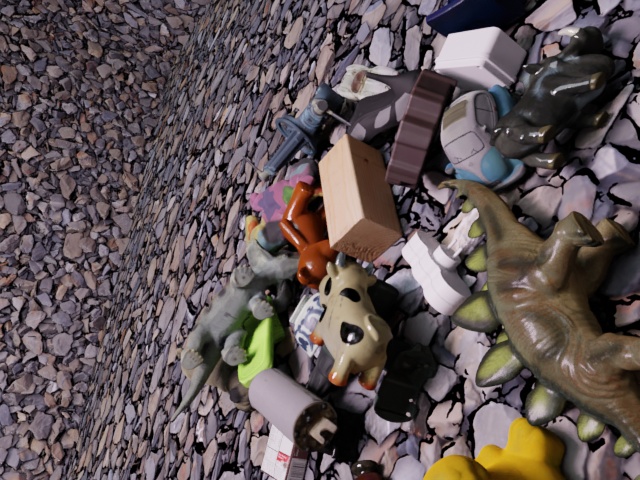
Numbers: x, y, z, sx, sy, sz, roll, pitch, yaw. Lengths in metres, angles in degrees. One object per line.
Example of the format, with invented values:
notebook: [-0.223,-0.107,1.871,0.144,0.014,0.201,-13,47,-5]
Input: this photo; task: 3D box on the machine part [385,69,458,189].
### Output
machine part: [0.152,-0.165,0.816,0.179,0.056,0.179,20,-90,-81]

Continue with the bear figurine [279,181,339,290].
bear figurine: [-0.004,0.000,0.994,0.132,0.120,0.196,-54,34,18]

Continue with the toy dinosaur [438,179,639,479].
toy dinosaur: [0.234,0.058,0.577,0.198,0.105,0.472,-49,33,35]

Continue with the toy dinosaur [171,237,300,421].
toy dinosaur: [-0.175,0.150,1.063,0.405,0.131,0.192,-50,8,1]

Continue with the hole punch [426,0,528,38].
hole punch: [0.236,-0.350,0.811,0.142,0.115,0.092,-17,45,52]

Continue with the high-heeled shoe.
high-heeled shoe: [0.133,-0.215,0.987,0.248,0.145,0.086,104,-176,-59]

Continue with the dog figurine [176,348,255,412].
dog figurine: [-0.204,0.276,1.104,0.191,0.172,0.121,-163,82,-68]

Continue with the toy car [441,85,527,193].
toy car: [0.219,-0.148,0.735,0.109,0.103,0.161,-26,53,49]

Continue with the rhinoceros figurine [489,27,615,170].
rhinoceros figurine: [0.284,-0.172,0.647,0.190,0.073,0.112,-51,42,-5]

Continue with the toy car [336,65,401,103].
toy car: [0.097,-0.312,1.083,0.073,0.056,0.202,-65,29,7]

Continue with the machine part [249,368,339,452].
machine part: [-0.047,0.261,0.842,0.243,0.079,0.079,11,81,59]

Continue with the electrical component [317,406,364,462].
electrical component: [0.012,0.299,0.847,0.119,0.047,0.075,-16,57,55]

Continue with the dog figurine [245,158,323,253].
dog figurine: [-0.058,-0.068,1.138,0.219,0.108,0.191,-21,58,47]

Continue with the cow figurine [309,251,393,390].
cow figurine: [0.042,0.101,0.749,0.127,0.085,0.195,-63,23,15]

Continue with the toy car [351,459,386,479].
toy car: [0.024,0.390,0.764,0.202,0.053,0.089,-46,32,29]

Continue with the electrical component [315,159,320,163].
electrical component: [-0.028,-0.140,1.217,0.094,0.021,0.063,-43,39,36]

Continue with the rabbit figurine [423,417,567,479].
rabbit figurine: [0.157,0.247,0.517,0.162,0.173,0.122,-47,40,27]

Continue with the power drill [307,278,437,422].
power drill: [0.073,0.183,0.802,0.232,0.086,0.207,-64,22,5]

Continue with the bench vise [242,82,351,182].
bench vise: [-0.048,-0.225,1.181,0.240,0.128,0.224,-51,20,-8]
